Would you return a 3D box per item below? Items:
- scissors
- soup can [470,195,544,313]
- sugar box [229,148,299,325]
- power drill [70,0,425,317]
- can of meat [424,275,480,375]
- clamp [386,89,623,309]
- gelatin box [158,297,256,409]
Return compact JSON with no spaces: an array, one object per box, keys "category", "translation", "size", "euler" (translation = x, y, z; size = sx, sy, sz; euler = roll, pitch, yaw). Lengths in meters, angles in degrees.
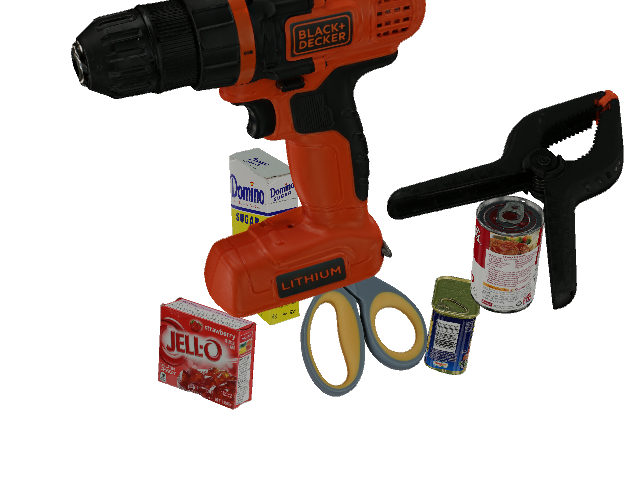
[{"category":"scissors","translation":[0.026,0.009,0.745],"size":[0.096,0.202,0.016],"euler":[3,-17,-8]},{"category":"soup can","translation":[0.189,0.015,1.084],"size":[0.068,0.102,0.068],"euler":[-1,36,0]},{"category":"sugar box","translation":[-0.063,-0.005,1.184],"size":[0.048,0.176,0.093],"euler":[-16,28,-27]},{"category":"power drill","translation":[-0.031,-0.051,0.570],"size":[0.184,0.188,0.057],"euler":[-15,39,-18]},{"category":"can of meat","translation":[0.160,0.103,1.301],"size":[0.057,0.084,0.102],"euler":[10,24,6]},{"category":"clamp","translation":[0.179,-0.043,0.834],"size":[0.209,0.036,0.165],"euler":[-37,56,-22]},{"category":"gelatin box","translation":[-0.100,0.097,0.923],"size":[0.089,0.073,0.030],"euler":[15,20,31]}]
